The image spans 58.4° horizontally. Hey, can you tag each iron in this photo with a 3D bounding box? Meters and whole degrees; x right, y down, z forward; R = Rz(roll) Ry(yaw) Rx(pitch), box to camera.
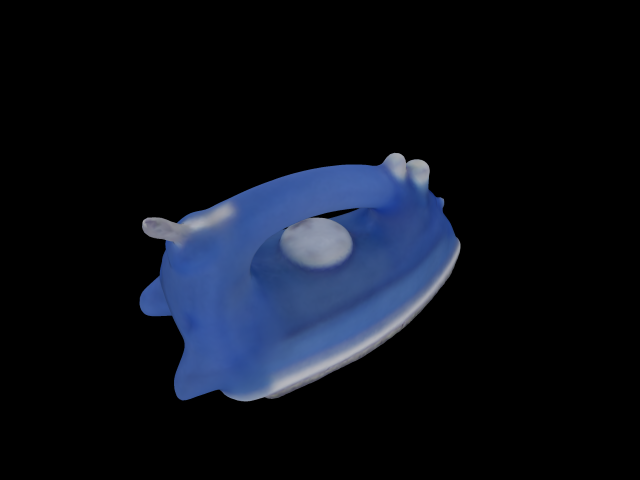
[{"bbox_3d":[0.004,0.001,0.400,0.259,0.141,0.118,-22,48,-21],"label":"iron"}]
